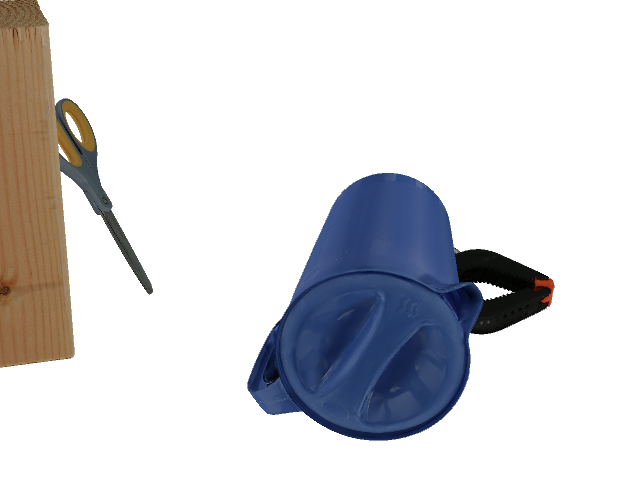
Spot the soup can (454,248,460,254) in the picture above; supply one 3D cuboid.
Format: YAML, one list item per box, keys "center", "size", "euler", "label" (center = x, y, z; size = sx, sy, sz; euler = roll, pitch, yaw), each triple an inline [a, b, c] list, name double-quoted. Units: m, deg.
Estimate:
- center: [0.137, 0.063, 1.320]
  size: [0.068, 0.102, 0.068]
  euler: [1, 25, -1]
  label: "soup can"

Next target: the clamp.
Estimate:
- center: [0.114, 0.055, 1.016]
  size: [0.210, 0.164, 0.036]
  euler: [6, -41, 9]
  label: "clamp"

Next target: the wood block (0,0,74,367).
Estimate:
- center: [-0.205, -0.034, 0.645]
  size: [0.090, 0.206, 0.090]
  euler: [-6, 23, -17]
  label: "wood block"

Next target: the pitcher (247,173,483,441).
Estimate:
- center: [0.038, 0.040, 0.828]
  size: [0.149, 0.145, 0.242]
  euler: [12, 23, 2]
  label: "pitcher"

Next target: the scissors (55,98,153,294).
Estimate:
- center: [-0.204, -0.051, 0.993]
  size: [0.016, 0.201, 0.096]
  euler: [-24, 27, 19]
  label: "scissors"
